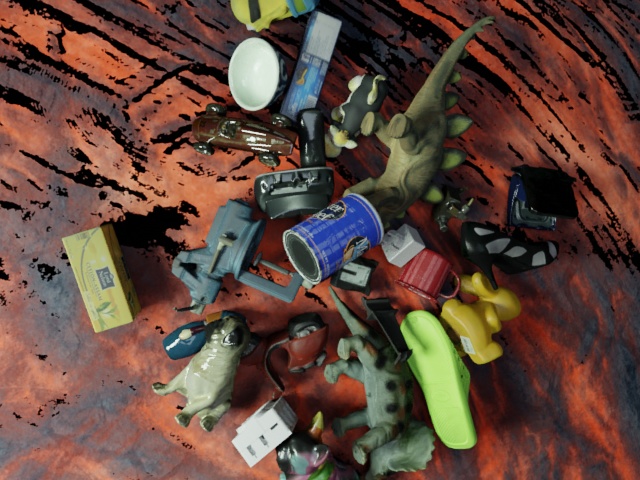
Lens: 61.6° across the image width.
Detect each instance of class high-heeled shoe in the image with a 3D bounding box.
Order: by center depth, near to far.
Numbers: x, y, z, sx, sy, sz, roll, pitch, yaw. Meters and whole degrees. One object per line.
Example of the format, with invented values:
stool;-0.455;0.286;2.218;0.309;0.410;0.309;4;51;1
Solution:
high-heeled shoe;0.372;0.000;1.054;0.249;0.086;0.145;-23;90;-34

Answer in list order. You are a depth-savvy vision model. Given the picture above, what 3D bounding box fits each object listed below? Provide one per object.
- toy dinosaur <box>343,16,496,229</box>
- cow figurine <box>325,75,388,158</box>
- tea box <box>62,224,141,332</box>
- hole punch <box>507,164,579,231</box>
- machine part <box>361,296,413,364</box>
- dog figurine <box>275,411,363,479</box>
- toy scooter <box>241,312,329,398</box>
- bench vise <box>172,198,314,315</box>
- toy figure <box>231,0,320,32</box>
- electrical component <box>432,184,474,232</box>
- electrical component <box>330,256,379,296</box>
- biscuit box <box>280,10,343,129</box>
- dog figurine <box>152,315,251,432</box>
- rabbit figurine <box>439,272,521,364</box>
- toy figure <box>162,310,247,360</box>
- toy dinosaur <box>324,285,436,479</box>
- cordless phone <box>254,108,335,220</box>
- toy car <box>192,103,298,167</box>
toy dinosaur;0.173;-0.177;0.963;0.198;0.105;0.470;2;121;-38
cow figurine;0.064;-0.223;0.981;0.068;0.098;0.167;31;89;-18
tea box;-0.373;0.062;0.929;0.068;0.098;0.169;-18;100;-7
hole punch;0.438;-0.081;1.075;0.142;0.092;0.116;6;64;-8
machine part;0.130;0.165;1.012;0.084;0.139;0.039;13;132;-43
dog figurine;0.006;0.410;0.975;0.191;0.109;0.219;6;125;-14
toy scooter;-0.061;0.221;1.011;0.184;0.075;0.135;-17;98;-5
bench vise;-0.131;0.053;0.955;0.241;0.129;0.223;23;80;1
toy figure;-0.066;-0.425;0.928;0.180;0.082;0.089;-17;109;15
electrical component;0.254;-0.066;1.032;0.045;0.102;0.078;20;117;-8
electrical component;0.046;0.058;1.027;0.119;0.048;0.074;13;92;-11
biscuit box;-0.020;-0.303;0.976;0.059;0.063;0.202;18;92;-12
dog figurine;-0.173;0.228;0.958;0.121;0.172;0.190;42;87;17
rabbit figurine;0.319;0.141;1.067;0.173;0.122;0.162;-23;89;-21
toy figure;-0.210;0.167;0.985;0.154;0.064;0.057;-25;90;-6
toy dinosaur;0.118;0.283;1.032;0.192;0.131;0.404;-2;87;-31
cordless phone;-0.048;-0.136;0.953;0.147;0.089;0.184;-7;110;-9
toy car;-0.136;-0.183;0.928;0.202;0.053;0.089;14;79;24
